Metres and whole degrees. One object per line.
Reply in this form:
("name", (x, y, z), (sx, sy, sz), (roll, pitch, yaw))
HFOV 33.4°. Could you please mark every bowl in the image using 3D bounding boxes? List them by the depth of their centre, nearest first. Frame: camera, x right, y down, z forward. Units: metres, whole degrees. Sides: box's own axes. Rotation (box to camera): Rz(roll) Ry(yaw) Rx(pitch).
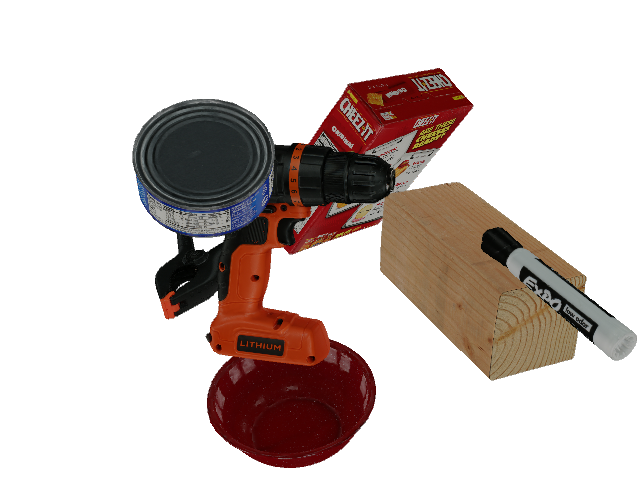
("bowl", (-0.025, 0.164, 1.023), (0.162, 0.055, 0.162), (-4, 37, 3))

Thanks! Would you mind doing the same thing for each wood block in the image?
("wood block", (0.143, 0.030, 0.996), (0.090, 0.090, 0.206), (-11, 30, -22))

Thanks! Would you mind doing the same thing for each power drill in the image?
("power drill", (-0.028, 0.009, 0.910), (0.185, 0.188, 0.057), (5, 15, 17))

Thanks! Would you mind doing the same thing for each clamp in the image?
("clamp", (-0.132, 0.026, 1.246), (0.120, 0.039, 0.171), (-6, 38, 19))

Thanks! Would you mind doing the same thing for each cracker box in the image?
("cracker box", (0.048, -0.090, 1.197), (0.163, 0.072, 0.214), (-19, -26, -45))

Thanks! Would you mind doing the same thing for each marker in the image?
("marker", (0.134, 0.027, 0.617), (0.020, 0.020, 0.121), (0, 30, -35))

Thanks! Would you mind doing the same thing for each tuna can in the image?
("tuna can", (-0.071, -0.044, 0.655), (0.086, 0.086, 0.034), (0, -35, -2))
